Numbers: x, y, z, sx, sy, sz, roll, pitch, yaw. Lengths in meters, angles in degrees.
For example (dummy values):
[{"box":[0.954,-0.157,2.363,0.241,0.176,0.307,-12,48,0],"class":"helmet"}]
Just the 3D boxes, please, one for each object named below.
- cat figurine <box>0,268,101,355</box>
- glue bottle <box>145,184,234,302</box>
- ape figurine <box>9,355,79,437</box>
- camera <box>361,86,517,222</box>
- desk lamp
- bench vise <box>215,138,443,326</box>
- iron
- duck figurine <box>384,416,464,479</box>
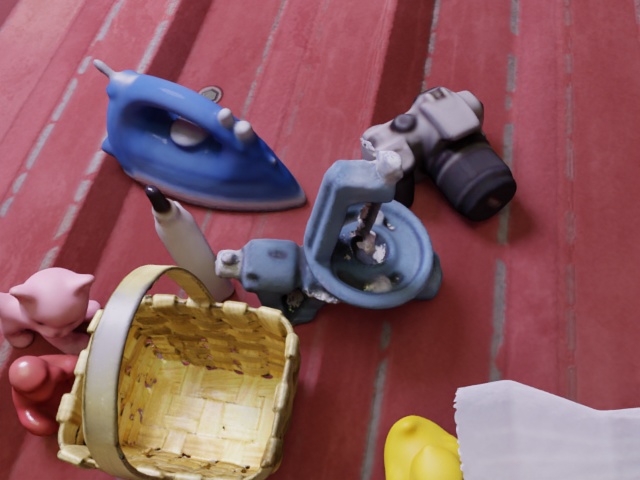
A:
[{"box":[-0.278,0.064,0.570,0.127,0.118,0.067,4,60,10],"class":"cat figurine"},{"box":[-0.133,-0.001,0.557,0.037,0.173,0.078,-32,61,-11],"class":"glue bottle"},{"box":[-0.259,0.138,0.539,0.076,0.092,0.078,35,70,24],"class":"ape figurine"},{"box":[0.133,-0.085,0.612,0.143,0.101,0.136,-27,60,-8],"class":"camera"},{"box":[0.190,0.164,0.392,0.203,0.214,0.118,-6,59,4],"class":"desk lamp"},{"box":[0.009,0.011,0.503,0.207,0.220,0.121,-21,59,-4],"class":"bench vise"},{"box":[-0.137,-0.122,0.646,0.257,0.142,0.119,20,65,18],"class":"iron"},{"box":[0.092,0.189,0.465,0.077,0.086,0.104,-25,60,-7],"class":"duck figurine"}]
